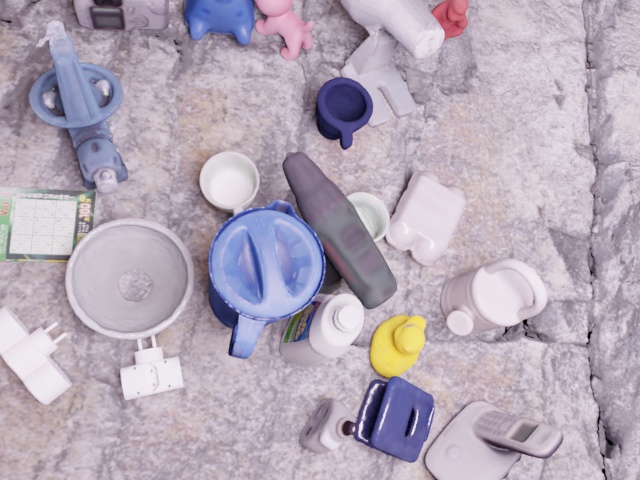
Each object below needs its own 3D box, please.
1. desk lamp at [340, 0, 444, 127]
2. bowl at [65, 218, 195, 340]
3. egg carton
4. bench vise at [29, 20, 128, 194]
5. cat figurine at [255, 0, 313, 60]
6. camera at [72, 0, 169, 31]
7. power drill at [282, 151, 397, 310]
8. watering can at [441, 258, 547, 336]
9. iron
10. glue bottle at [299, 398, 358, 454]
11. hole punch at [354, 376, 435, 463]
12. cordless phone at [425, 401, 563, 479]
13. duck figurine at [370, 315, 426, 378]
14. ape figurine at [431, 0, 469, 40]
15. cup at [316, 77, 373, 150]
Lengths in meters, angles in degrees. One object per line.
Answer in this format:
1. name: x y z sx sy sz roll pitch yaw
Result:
1. desk lamp: 0.112 -0.327 0.926 0.118 0.213 0.203 -25 82 -19
2. bowl: -0.259 0.058 0.796 0.168 0.074 0.167 4 74 -13
3. egg carton: 0.173 -0.036 0.937 0.107 0.069 0.150 29 70 -5
4. bench vise: -0.308 -0.177 0.772 0.122 0.219 0.207 -38 86 -20
5. cat figurine: -0.062 -0.381 0.947 0.128 0.117 0.067 42 69 0
6. camera: -0.315 -0.414 0.900 0.143 0.100 0.137 -5 76 -16
7. power drill: 0.007 0.003 0.809 0.076 0.208 0.229 -38 86 -20
8. watering can: 0.263 0.088 0.859 0.101 0.194 0.173 38 69 -1
9. iron: -0.160 -0.457 0.931 0.119 0.141 0.258 0 75 -14
10. glue bottle: 0.019 0.250 0.762 0.037 0.173 0.078 36 69 -2
11. hole punch: 0.117 0.258 0.829 0.101 0.091 0.109 23 70 -7
12. cordless phone: 0.243 0.299 0.800 0.094 0.185 0.148 46 69 2
13. duck figurine: 0.124 0.157 0.862 0.077 0.086 0.105 35 69 -3
14. ape figurine: 0.238 -0.410 1.047 0.078 0.092 0.076 14 72 -10
15. cup: 0.032 -0.190 0.930 0.092 0.095 0.118 0 75 -14
